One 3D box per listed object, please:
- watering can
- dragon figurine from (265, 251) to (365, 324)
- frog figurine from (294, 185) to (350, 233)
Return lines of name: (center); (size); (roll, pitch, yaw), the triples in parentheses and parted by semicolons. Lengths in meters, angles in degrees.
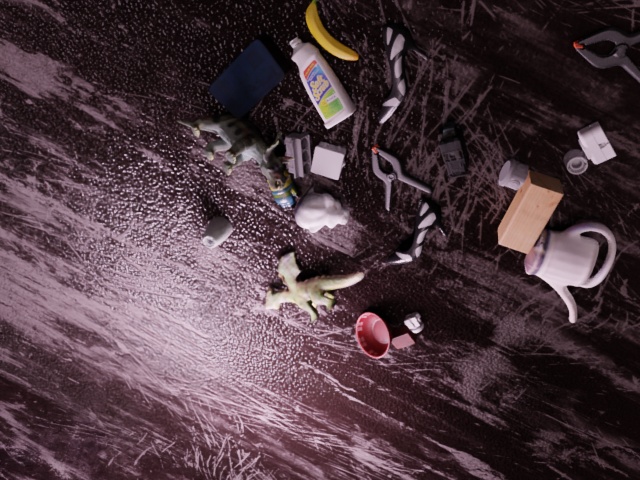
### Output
watering can: (0.703, 0.089, 1.488); (0.225, 0.106, 0.340); (14, 123, 11)
dragon figurine: (-0.050, 0.144, 1.776); (0.242, 0.124, 0.403); (45, 122, -2)
frog figurine: (0.005, -0.081, 1.606); (0.160, 0.123, 0.136); (31, 106, 11)
